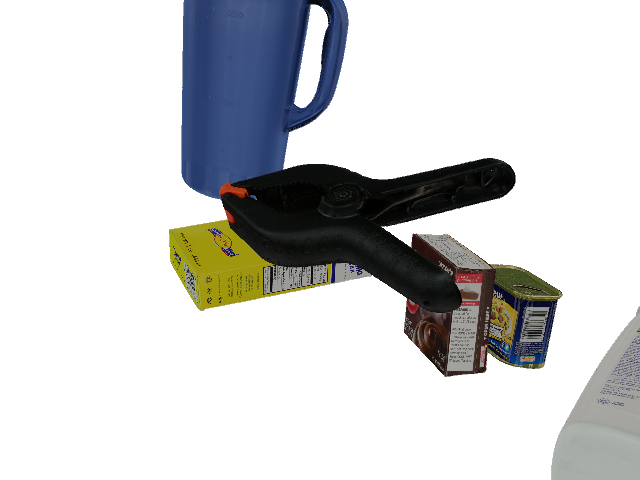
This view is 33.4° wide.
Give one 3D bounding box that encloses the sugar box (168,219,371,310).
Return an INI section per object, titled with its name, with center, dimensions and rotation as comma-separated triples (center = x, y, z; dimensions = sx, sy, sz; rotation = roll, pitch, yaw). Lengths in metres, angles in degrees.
[sugar box]
center = -0.047, 0.011, 1.017
dimensions = 0.176, 0.048, 0.093
rotation = -13, 34, -19

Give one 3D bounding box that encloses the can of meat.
[can of meat]
center = 0.208, 0.081, 1.150
dimensions = 0.057, 0.084, 0.102
rotation = 2, 17, -22

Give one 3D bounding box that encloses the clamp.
[clamp]
center = 0.018, -0.006, 0.601
dimensions = 0.172, 0.039, 0.120
rotation = -1, 32, 19

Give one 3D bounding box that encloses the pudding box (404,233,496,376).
[pudding box]
center = 0.103, 0.050, 0.870
dimensions = 0.039, 0.090, 0.113
rotation = -1, 14, -15

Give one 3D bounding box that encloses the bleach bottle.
[bleach bottle]
center = 0.230, 0.089, 0.668
dimensions = 0.103, 0.068, 0.250
rotation = 17, 29, 25

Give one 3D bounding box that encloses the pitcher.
[pitcher]
center = -0.072, -0.166, 1.095
dimensions = 0.144, 0.243, 0.149
rotation = -7, 29, -26
